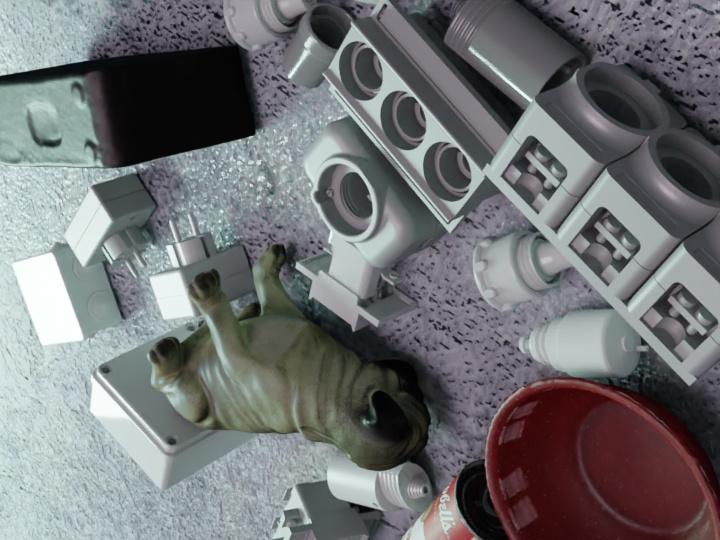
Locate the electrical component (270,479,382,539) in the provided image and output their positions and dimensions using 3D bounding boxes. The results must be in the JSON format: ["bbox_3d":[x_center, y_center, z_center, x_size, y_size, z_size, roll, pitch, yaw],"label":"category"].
[{"bbox_3d":[-0.041,0.229,0.879,0.063,0.079,0.121,61,143,38],"label":"electrical component"}]

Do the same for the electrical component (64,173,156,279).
[{"bbox_3d":[-0.211,-0.028,0.944,0.075,0.047,0.083,56,138,10],"label":"electrical component"}]

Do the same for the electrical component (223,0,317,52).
[{"bbox_3d":[-0.057,-0.175,0.722,0.062,0.048,0.048,-6,104,39],"label":"electrical component"}]

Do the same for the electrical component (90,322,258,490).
[{"bbox_3d":[-0.153,0.112,0.906,0.109,0.109,0.056,41,136,25],"label":"electrical component"}]

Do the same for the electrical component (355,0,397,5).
[{"bbox_3d":[0.001,-0.209,0.639,0.099,0.064,0.099,6,104,27],"label":"electrical component"}]

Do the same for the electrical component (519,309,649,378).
[{"bbox_3d":[0.129,0.044,0.638,0.078,0.040,0.040,-5,105,47],"label":"electrical component"}]

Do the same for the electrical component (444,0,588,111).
[{"bbox_3d":[0.083,-0.126,0.602,0.081,0.043,0.043,45,134,22],"label":"electrical component"}]

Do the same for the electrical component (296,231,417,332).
[{"bbox_3d":[0.000,0.000,0.748,0.081,0.042,0.063,34,126,29],"label":"electrical component"}]

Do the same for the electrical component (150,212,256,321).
[{"bbox_3d":[-0.131,-0.007,0.859,0.047,0.066,0.076,-9,102,47],"label":"electrical component"}]

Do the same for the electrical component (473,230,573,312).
[{"bbox_3d":[0.102,-0.004,0.641,0.062,0.048,0.048,-19,94,42],"label":"electrical component"}]

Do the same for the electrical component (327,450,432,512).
[{"bbox_3d":[0.019,0.157,0.801,0.081,0.043,0.043,2,110,45],"label":"electrical component"}]

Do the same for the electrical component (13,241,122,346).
[{"bbox_3d":[-0.282,0.022,1.039,0.100,0.048,0.099,-10,101,47],"label":"electrical component"}]

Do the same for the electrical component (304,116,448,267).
[{"bbox_3d":[0.010,-0.053,0.698,0.095,0.059,0.054,56,138,10],"label":"electrical component"}]

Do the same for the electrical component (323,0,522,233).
[{"bbox_3d":[0.044,-0.095,0.641,0.121,0.063,0.078,51,137,15],"label":"electrical component"}]

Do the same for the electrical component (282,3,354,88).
[{"bbox_3d":[-0.027,-0.146,0.708,0.040,0.040,0.046,58,143,7],"label":"electrical component"}]

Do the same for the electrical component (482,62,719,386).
[{"bbox_3d":[0.151,-0.031,0.542,0.150,0.089,0.061,49,136,18],"label":"electrical component"}]
